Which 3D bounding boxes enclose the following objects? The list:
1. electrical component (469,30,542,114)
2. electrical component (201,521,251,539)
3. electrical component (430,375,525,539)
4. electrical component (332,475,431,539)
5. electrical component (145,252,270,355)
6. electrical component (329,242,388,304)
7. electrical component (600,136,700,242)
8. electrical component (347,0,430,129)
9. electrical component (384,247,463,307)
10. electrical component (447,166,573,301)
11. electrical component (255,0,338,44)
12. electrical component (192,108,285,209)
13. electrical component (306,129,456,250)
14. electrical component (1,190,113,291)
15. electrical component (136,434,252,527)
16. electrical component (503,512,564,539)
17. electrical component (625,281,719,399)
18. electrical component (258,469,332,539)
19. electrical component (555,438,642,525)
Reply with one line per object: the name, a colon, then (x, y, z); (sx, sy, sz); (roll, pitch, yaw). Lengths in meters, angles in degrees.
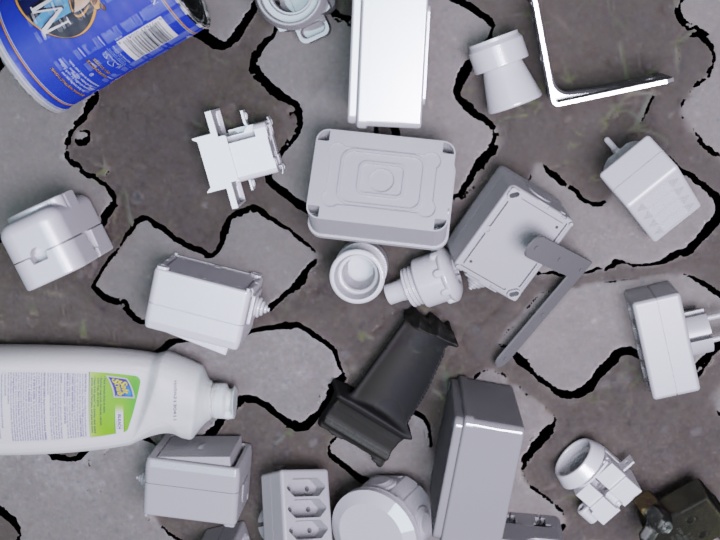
electrical component: (0.114, -0.156, 0.846); (0.045, 0.045, 0.055); (-19, 99, 9)
electrical component: (-0.130, 0.278, 0.959); (0.076, 0.047, 0.083); (-15, 100, 8)
electrical component: (0.094, 0.156, 0.882); (0.056, 0.108, 0.108); (10, 103, 0)
electrical component: (0.021, 0.216, 0.919); (0.080, 0.051, 0.080); (8, 108, 27)
electrical component: (-0.124, 0.030, 0.898); (0.096, 0.061, 0.061); (14, 103, 2)
electrical component: (0.000, 0.000, 0.884); (0.045, 0.055, 0.045); (1, 102, 5)
electrical component: (0.217, -0.075, 0.844); (0.047, 0.083, 0.075); (-40, 58, 12)
electrical component: (0.023, -0.165, 0.820); (0.056, 0.108, 0.108); (3, 102, 2)
electrical component: (0.051, 0.011, 0.888); (0.062, 0.048, 0.048); (-20, 100, 15)
electrical component: (0.114, -0.026, 0.864); (0.062, 0.061, 0.096); (29, 109, -16)
electrical component: (-0.052, -0.217, 0.842); (0.058, 0.057, 0.078); (-23, 99, 10)
electrical component: (-0.098, -0.095, 0.880); (0.064, 0.042, 0.081); (-14, 101, 7)
electrical component: (0.017, -0.062, 0.856); (0.113, 0.057, 0.078); (6, 75, 4)
electrical component: (-0.249, -0.027, 0.880); (0.054, 0.095, 0.059); (-23, 99, 9)
electrical component: (-0.146, 0.176, 0.931); (0.096, 0.061, 0.061); (6, 102, 4)
electrical component: (0.128, 0.242, 0.924); (0.089, 0.055, 0.050); (4, 102, 4)
electrical component: (0.264, 0.052, 0.875); (0.076, 0.047, 0.083); (-14, 100, 8)
electrical component: (-0.064, 0.219, 0.933); (0.047, 0.076, 0.083); (6, 72, -32)
electrical component: (0.199, 0.175, 0.909); (0.055, 0.048, 0.066); (42, 103, -12)
